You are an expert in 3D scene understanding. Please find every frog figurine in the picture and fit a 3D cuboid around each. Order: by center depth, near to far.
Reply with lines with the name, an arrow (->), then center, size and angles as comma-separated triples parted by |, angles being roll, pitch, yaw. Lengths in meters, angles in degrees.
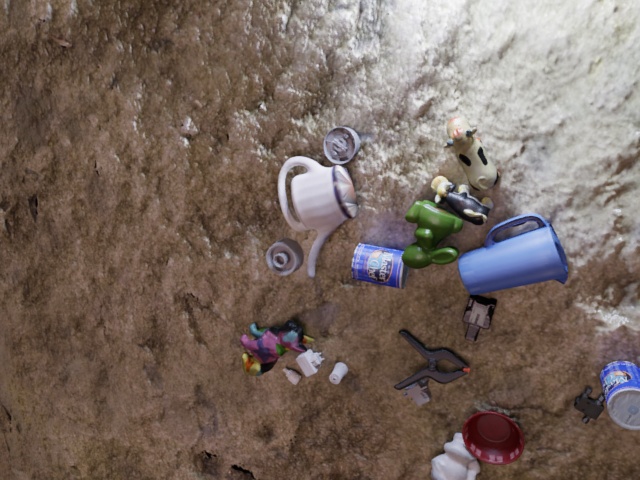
frog figurine -> 0.385, 0.636, 1.468 | 0.137, 0.162, 0.120 | -4, -24, 15

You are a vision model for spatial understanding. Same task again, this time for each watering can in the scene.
watering can -> 0.004, -0.072, 1.437 | 0.223, 0.346, 0.105 | -14, 6, 24
